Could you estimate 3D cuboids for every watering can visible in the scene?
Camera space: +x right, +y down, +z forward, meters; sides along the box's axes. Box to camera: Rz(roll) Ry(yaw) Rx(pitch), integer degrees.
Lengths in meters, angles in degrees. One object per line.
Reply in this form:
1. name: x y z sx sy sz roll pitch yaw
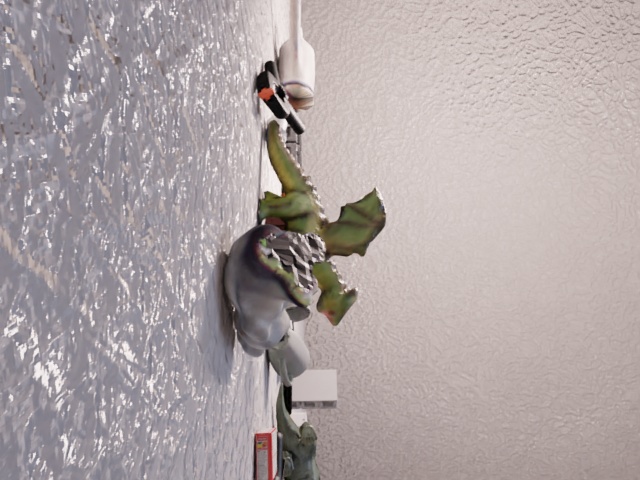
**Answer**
1. watering can: -0.066 -0.485 1.397 0.344 0.104 0.227 90 0 -78

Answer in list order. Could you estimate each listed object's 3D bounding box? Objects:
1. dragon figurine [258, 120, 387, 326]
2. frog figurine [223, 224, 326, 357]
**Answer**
1. dragon figurine: 0.003 -0.049 0.968 0.120 0.243 0.416 72 18 -74
2. frog figurine: -0.076 0.063 0.630 0.157 0.122 0.141 -46 -142 34
